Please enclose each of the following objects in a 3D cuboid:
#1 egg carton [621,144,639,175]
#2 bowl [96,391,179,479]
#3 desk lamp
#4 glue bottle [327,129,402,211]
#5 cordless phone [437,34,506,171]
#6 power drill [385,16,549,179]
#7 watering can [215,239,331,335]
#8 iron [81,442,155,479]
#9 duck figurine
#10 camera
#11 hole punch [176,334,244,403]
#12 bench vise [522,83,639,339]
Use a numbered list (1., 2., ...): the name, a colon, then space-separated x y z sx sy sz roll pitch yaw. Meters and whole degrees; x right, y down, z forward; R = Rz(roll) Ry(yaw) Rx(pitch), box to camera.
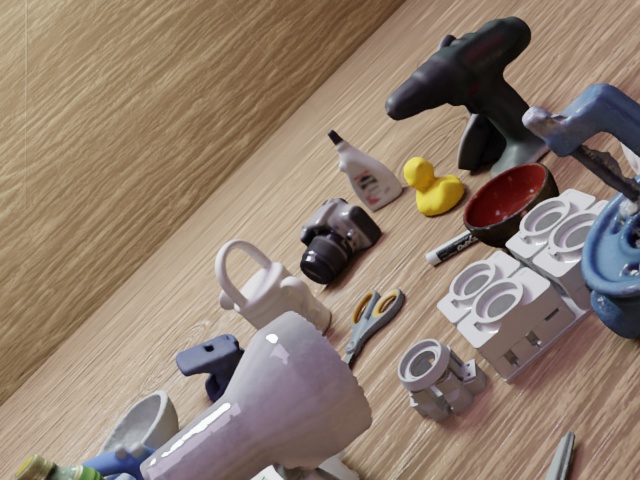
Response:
1. egg carton: 0.353 -0.093 0.547 0.107 0.069 0.150 -34 21 25
2. bowl: -0.282 0.331 0.920 0.167 0.075 0.167 -38 20 16
3. desk lamp: -0.024 0.196 0.470 0.203 0.214 0.117 -50 20 -18
4. glue bottle: 0.071 -0.134 1.044 0.078 0.173 0.037 -33 22 28
5. cordless phone: 0.224 -0.215 0.890 0.094 0.185 0.148 -23 28 46
6. power drill: 0.224 -0.184 0.787 0.230 0.209 0.075 -47 19 -10
7. watering can: -0.088 0.084 0.869 0.172 0.194 0.101 -34 21 26
8. iron: -0.267 0.336 0.776 0.258 0.142 0.118 -38 20 17
9. duck figurine: 0.169 -0.091 0.892 0.077 0.086 0.104 -46 19 -7
10. camera: 0.009 0.004 0.990 0.142 0.101 0.137 -14 34 55
11. hole punch: -0.180 0.201 0.967 0.101 0.091 0.108 -47 19 -11
12. bench vise: 0.257 -0.044 0.404 0.207 0.220 0.121 -38 20 15
